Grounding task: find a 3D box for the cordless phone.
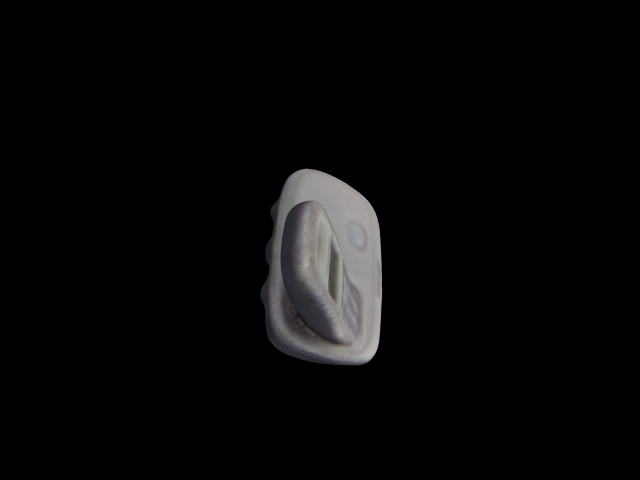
[{"bbox_3d":[0.004,0.001,0.400,0.094,0.185,0.147,0,65,0],"label":"cordless phone"}]
